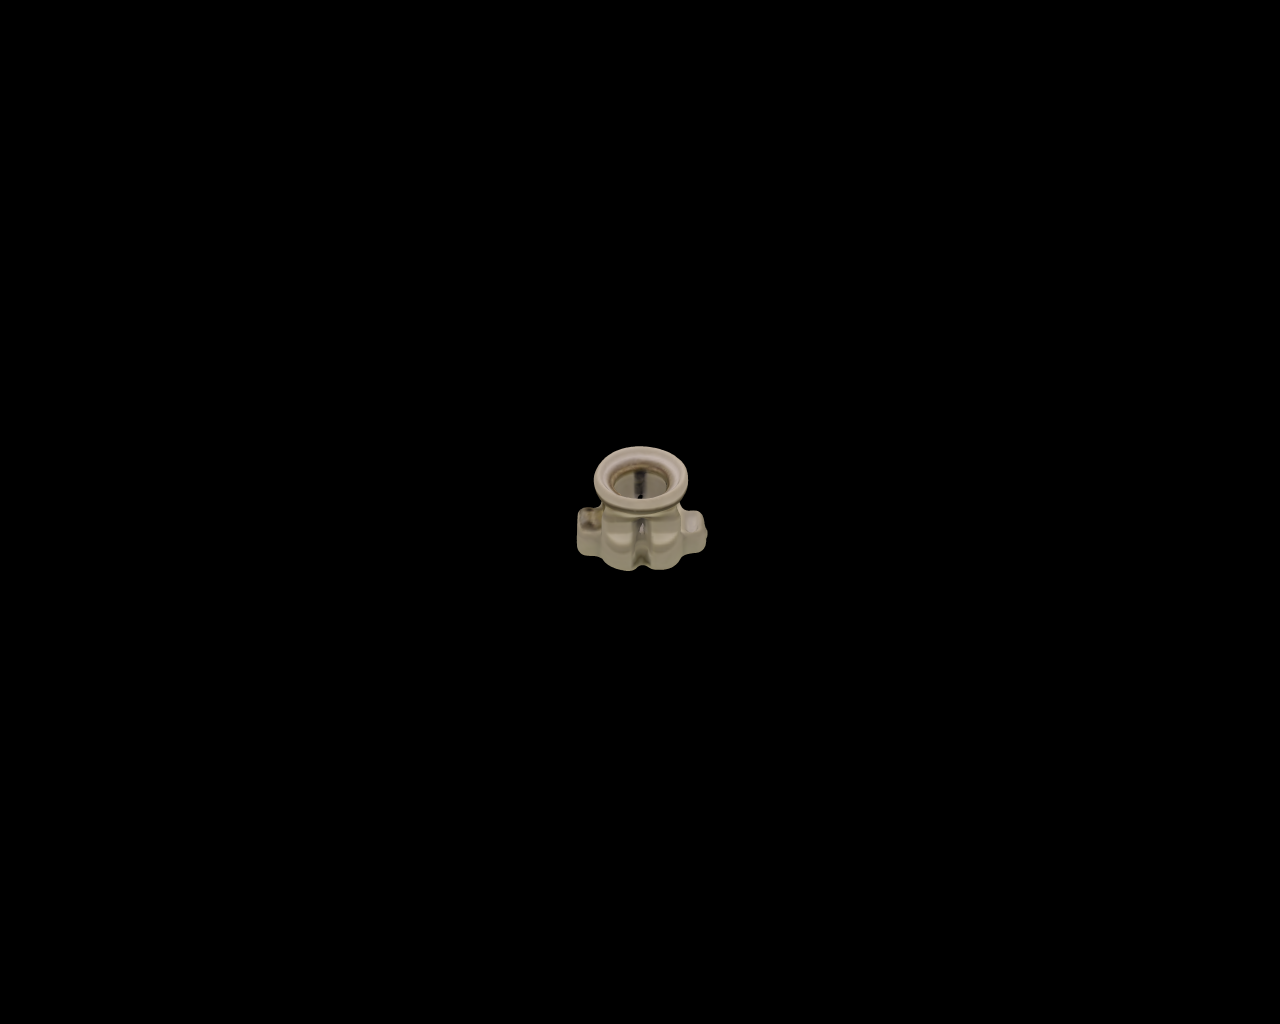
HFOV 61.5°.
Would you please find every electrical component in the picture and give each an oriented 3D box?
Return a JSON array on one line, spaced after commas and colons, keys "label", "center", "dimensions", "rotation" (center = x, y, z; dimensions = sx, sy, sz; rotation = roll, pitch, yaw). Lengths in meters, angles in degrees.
[{"label": "electrical component", "center": [0.001, -0.003, 0.650], "dimensions": [0.078, 0.056, 0.058], "rotation": [0, 39, 0]}]
